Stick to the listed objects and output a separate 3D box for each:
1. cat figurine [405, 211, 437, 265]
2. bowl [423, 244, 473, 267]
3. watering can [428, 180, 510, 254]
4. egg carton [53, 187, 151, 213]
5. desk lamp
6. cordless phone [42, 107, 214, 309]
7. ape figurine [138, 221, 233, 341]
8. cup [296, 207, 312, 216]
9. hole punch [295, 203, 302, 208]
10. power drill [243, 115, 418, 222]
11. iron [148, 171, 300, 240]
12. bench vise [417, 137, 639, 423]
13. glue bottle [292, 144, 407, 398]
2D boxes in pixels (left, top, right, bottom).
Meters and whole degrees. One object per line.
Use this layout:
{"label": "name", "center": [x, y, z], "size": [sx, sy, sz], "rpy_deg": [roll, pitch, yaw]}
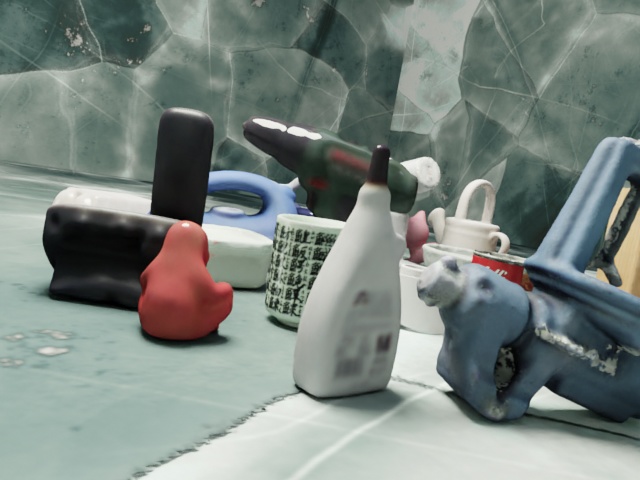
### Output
{"label": "cat figurine", "center": [0.208, 0.001, 1.156], "size": [0.127, 0.118, 0.067], "rpy_deg": [11, 6, 12]}
{"label": "bowl", "center": [0.233, 0.057, 0.876], "size": [0.167, 0.075, 0.167], "rpy_deg": [10, 6, -1]}
{"label": "watering can", "center": [0.269, -0.016, 1.049], "size": [0.172, 0.194, 0.101], "rpy_deg": [13, 7, 30]}
{"label": "egg carton", "center": [-0.312, -0.035, 0.848], "size": [0.107, 0.069, 0.151], "rpy_deg": [15, 8, 39]}
{"label": "desk lamp", "center": [0.140, -0.048, 1.046], "size": [0.118, 0.213, 0.202], "rpy_deg": [7, 7, -30]}
{"label": "cordless phone", "center": [-0.172, -0.036, 0.535], "size": [0.148, 0.185, 0.094], "rpy_deg": [9, 6, -11]}
{"label": "ape figurine", "center": [-0.110, 0.030, 0.462], "size": [0.077, 0.092, 0.076], "rpy_deg": [12, 6, 20]}
{"label": "cup", "center": [0.008, 0.003, 0.908], "size": [0.117, 0.095, 0.092], "rpy_deg": [11, 6, 7]}
{"label": "hole punch", "center": [-0.025, -0.027, 1.161], "size": [0.101, 0.091, 0.108], "rpy_deg": [10, 6, -2]}
{"label": "power drill", "center": [0.000, -0.036, 0.719], "size": [0.229, 0.208, 0.075], "rpy_deg": [10, 6, 3]}
{"label": "iron", "center": [-0.142, -0.040, 0.834], "size": [0.259, 0.141, 0.118], "rpy_deg": [7, 6, -24]}
{"label": "bench vise", "center": [0.183, 0.023, 0.410], "size": [0.208, 0.220, 0.121], "rpy_deg": [6, 7, -31]}
{"label": "glue bottle", "center": [0.029, 0.020, 0.399], "size": [0.078, 0.173, 0.037], "rpy_deg": [5, 8, -40]}
